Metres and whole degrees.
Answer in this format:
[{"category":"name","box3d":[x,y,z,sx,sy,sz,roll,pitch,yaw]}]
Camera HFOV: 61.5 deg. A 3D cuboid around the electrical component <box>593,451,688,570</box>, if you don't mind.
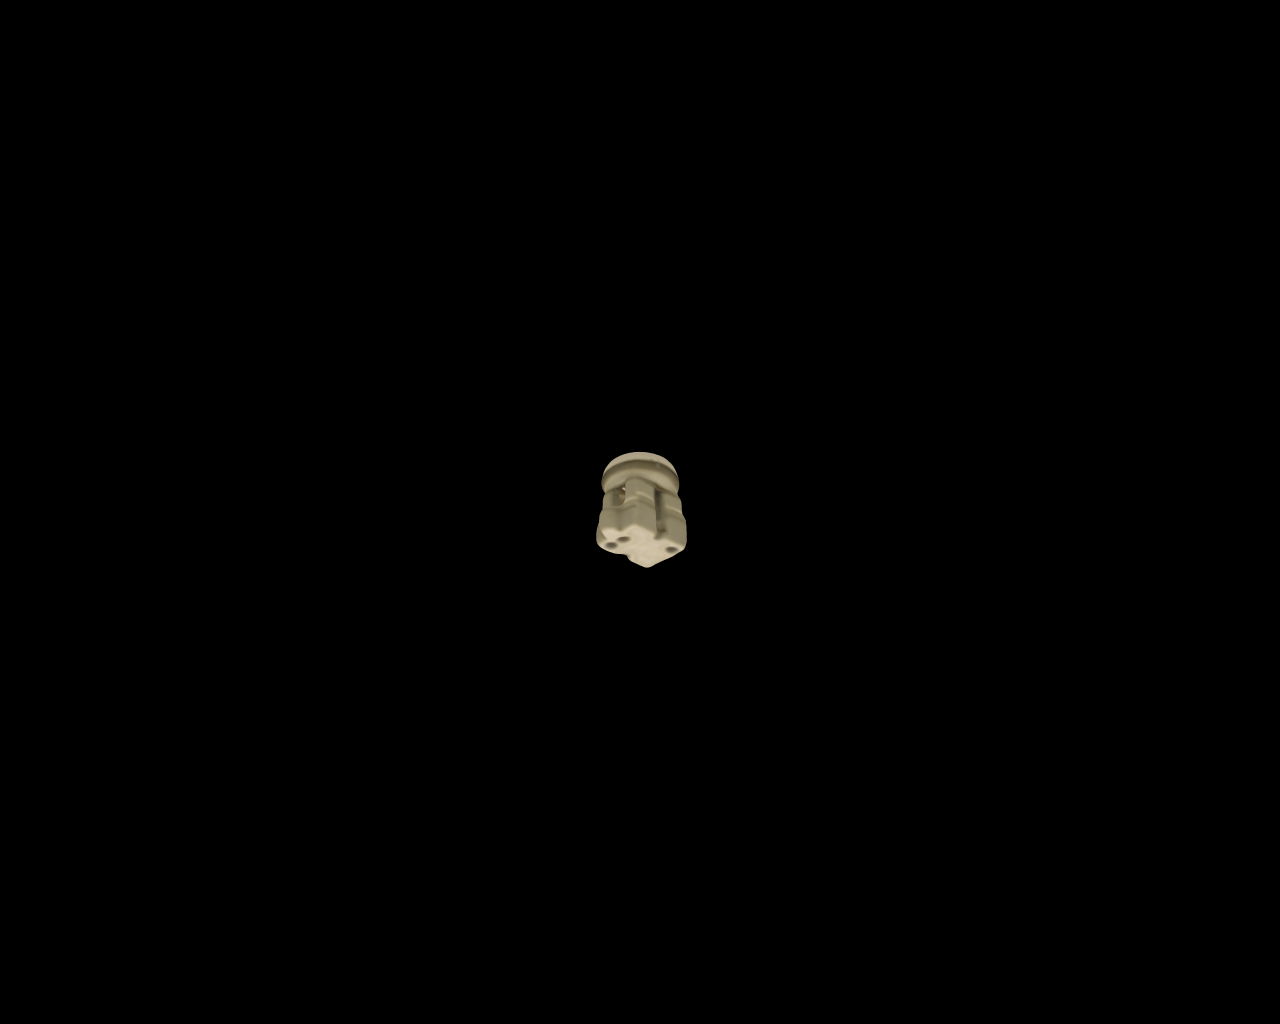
[{"category":"electrical component","box3d":[0.001,-0.003,0.650,0.066,0.055,0.048,27,-42,-36]}]
